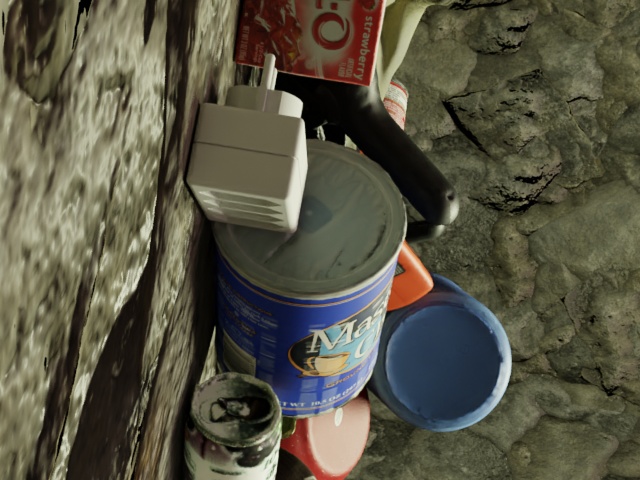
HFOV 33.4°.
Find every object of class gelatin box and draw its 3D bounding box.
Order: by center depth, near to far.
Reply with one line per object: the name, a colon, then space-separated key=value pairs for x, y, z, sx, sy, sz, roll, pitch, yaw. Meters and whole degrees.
gelatin box: x=-0.001 y=-0.130 z=0.551 sx=0.030 sy=0.073 sz=0.089 roll=-70 pitch=169 yaw=-73

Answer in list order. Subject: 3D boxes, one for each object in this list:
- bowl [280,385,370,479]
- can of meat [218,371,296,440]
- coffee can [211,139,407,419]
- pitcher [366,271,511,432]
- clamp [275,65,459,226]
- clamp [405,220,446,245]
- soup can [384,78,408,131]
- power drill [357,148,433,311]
bowl: x=-0.006 y=0.144 z=0.866 sx=0.161 sy=0.055 sz=0.162 roll=4 pitch=85 yaw=-55
can of meat: x=-0.038 y=0.079 z=0.761 sx=0.102 sy=0.057 sz=0.084 roll=98 pitch=1 yaw=-46
coffee can: x=-0.010 y=0.026 z=0.612 sx=0.140 sy=0.103 sz=0.102 roll=97 pitch=4 yaw=-54
pitcher: x=0.086 y=0.084 z=0.922 sx=0.243 sy=0.149 sz=0.145 roll=109 pitch=2 yaw=-89
clamp: x=0.017 y=-0.076 z=0.613 sx=0.039 sy=0.120 sz=0.171 roll=-38 pitch=118 yaw=-40
clamp: x=0.011 y=-0.013 z=1.078 sx=0.210 sy=0.164 sz=0.036 roll=-46 pitch=166 yaw=35
soup can: x=0.044 y=-0.094 z=0.989 sx=0.068 sy=0.068 sz=0.102 roll=94 pitch=3 yaw=-67
power drill: x=0.039 y=-0.038 z=0.839 sx=0.184 sy=0.057 sz=0.187 roll=44 pitch=27 yaw=-40
